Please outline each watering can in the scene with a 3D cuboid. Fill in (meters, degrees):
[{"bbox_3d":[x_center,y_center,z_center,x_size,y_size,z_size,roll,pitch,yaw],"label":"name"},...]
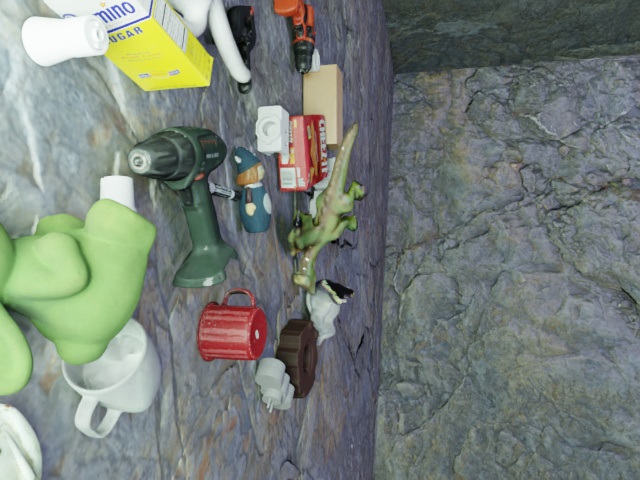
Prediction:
[{"bbox_3d":[-0.166,-0.353,0.652,0.345,0.104,0.226,26,63,-73],"label":"watering can"}]

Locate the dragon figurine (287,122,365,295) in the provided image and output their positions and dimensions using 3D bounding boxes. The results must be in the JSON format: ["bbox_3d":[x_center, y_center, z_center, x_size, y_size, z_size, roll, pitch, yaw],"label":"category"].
[{"bbox_3d":[0.004,-0.061,1.206,0.247,0.122,0.402,-41,143,-58],"label":"dragon figurine"}]

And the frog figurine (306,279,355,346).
[{"bbox_3d":[0.004,0.187,1.353,0.157,0.122,0.139,-57,-175,17],"label":"frog figurine"}]
